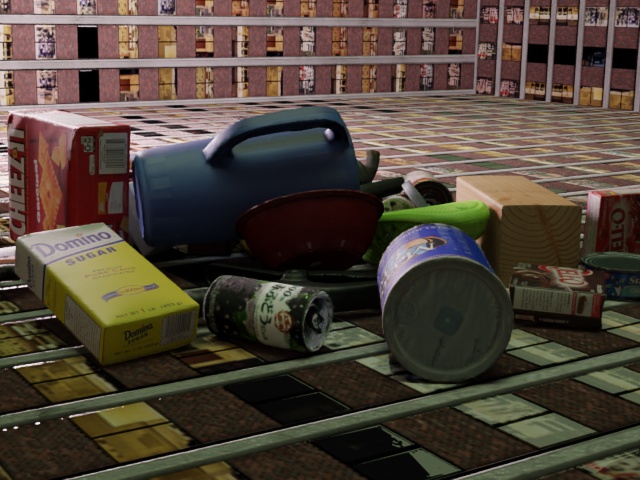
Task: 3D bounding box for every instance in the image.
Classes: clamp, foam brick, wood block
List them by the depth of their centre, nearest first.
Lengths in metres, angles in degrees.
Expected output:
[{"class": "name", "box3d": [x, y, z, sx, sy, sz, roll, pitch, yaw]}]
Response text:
[{"class": "clamp", "box3d": [-0.030, 0.047, 1.054, 0.210, 0.036, 0.164, -1, 10, -4]}, {"class": "wood block", "box3d": [0.223, -0.015, 1.233, 0.090, 0.091, 0.206, 0, 12, -6]}, {"class": "foam brick", "box3d": [-0.129, -0.015, 1.294, 0.051, 0.053, 0.078, 1, 12, 3]}, {"class": "clamp", "box3d": [0.042, -0.060, 1.405, 0.120, 0.039, 0.171, 23, 49, 4]}]

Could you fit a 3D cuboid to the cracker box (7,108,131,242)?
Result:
[{"class": "cracker box", "box3d": [-0.296, -0.062, 1.237, 0.071, 0.164, 0.214, -5, 14, -36]}]

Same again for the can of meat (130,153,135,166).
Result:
[{"class": "can of meat", "box3d": [-0.222, -0.066, 1.413, 0.084, 0.102, 0.057, 3, 12, 19]}]

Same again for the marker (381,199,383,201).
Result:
[{"class": "marker", "box3d": [0.059, -0.048, 1.543, 0.020, 0.020, 0.120, 8, 14, 29]}]

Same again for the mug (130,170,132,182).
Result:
[{"class": "mug", "box3d": [-0.260, -0.040, 1.330, 0.093, 0.081, 0.117, 1, 12, 2]}]

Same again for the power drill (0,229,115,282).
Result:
[{"class": "power drill", "box3d": [-0.292, 0.030, 1.063, 0.187, 0.057, 0.184, -2, 16, -15]}]

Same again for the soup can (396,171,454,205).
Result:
[{"class": "soup can", "box3d": [0.143, -0.057, 1.474, 0.068, 0.068, 0.102, 0, 12, -3]}]

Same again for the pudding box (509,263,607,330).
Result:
[{"class": "pudding box", "box3d": [0.231, 0.053, 1.040, 0.090, 0.039, 0.113, 4, 13, 13]}]

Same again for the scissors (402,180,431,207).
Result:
[{"class": "scissors", "box3d": [0.138, -0.026, 1.325, 0.016, 0.096, 0.201, -38, 8, 7]}]

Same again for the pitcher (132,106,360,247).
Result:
[{"class": "pitcher", "box3d": [-0.082, -0.067, 1.185, 0.242, 0.149, 0.145, -8, 9, -13]}]

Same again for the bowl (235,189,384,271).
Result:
[{"class": "bowl", "box3d": [-0.007, 0.001, 1.129, 0.162, 0.055, 0.162, -8, -19, -3]}]

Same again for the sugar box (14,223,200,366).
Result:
[{"class": "sugar box", "box3d": [-0.192, 0.042, 0.943, 0.093, 0.048, 0.176, -11, 34, -38]}]

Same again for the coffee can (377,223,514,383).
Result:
[{"class": "coffee can", "box3d": [0.101, 0.049, 0.898, 0.103, 0.103, 0.140, 1, 12, 1]}]

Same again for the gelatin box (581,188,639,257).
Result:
[{"class": "gelatin box", "box3d": [0.344, -0.013, 1.236, 0.073, 0.089, 0.030, -4, 17, -20]}]

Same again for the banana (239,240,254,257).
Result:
[{"class": "banana", "box3d": [-0.063, -0.012, 1.320, 0.070, 0.037, 0.197, 3, 12, 17]}]

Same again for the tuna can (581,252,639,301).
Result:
[{"class": "tuna can", "box3d": [0.318, 0.038, 1.127, 0.086, 0.034, 0.086, 1, 12, 0]}]
